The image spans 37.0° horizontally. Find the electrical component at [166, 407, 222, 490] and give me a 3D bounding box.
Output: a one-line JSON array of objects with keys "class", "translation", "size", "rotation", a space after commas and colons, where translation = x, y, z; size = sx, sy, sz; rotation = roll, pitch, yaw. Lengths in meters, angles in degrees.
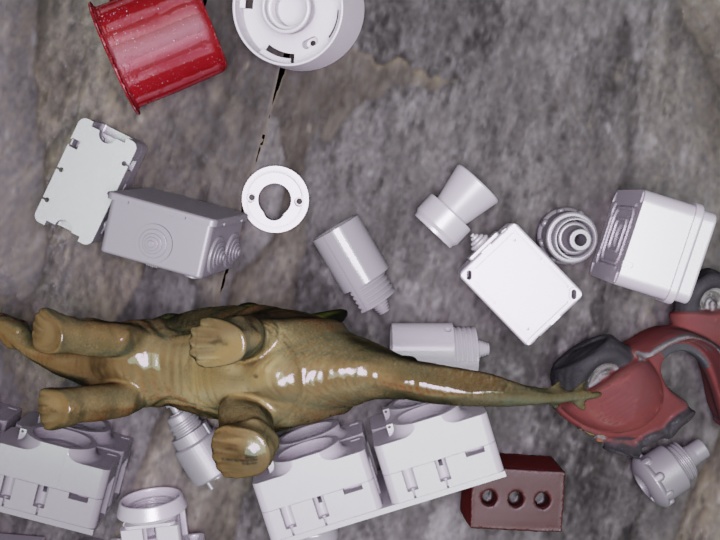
[{"class": "electrical component", "translation": [-0.136, 0.142, 0.893], "size": [0.040, 0.040, 0.078], "rotation": [-31, 95, 1]}]

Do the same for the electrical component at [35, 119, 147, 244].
[{"class": "electrical component", "translation": [-0.214, -0.071, 0.864], "size": [0.050, 0.055, 0.089], "rotation": [26, 94, -3]}]

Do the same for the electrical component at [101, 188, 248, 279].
[{"class": "electrical component", "translation": [-0.146, -0.030, 0.848], "size": [0.100, 0.100, 0.048], "rotation": [15, 99, 8]}]

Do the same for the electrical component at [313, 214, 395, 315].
[{"class": "electrical component", "translation": [0.000, 0.000, 0.882], "size": [0.043, 0.043, 0.081], "rotation": [-30, 96, 1]}]

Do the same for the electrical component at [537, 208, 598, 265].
[{"class": "electrical component", "translation": [0.172, -0.026, 0.874], "size": [0.048, 0.062, 0.048], "rotation": [0, 95, -1]}]

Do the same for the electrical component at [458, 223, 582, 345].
[{"class": "electrical component", "translation": [0.124, 0.005, 0.879], "size": [0.062, 0.061, 0.096], "rotation": [-44, 90, 4]}]

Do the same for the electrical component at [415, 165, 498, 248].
[{"class": "electrical component", "translation": [0.078, -0.051, 0.879], "size": [0.045, 0.045, 0.055], "rotation": [43, 93, -4]}]

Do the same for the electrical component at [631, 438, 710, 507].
[{"class": "electrical component", "translation": [0.263, 0.165, 0.903], "size": [0.062, 0.048, 0.048], "rotation": [-32, 95, -6]}]

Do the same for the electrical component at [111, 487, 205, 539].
[{"class": "electrical component", "translation": [-0.170, 0.215, 0.891], "size": [0.078, 0.058, 0.057], "rotation": [-6, 98, -1]}]

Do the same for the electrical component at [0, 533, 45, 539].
[{"class": "electrical component", "translation": [-0.296, 0.253, 0.888], "size": [0.096, 0.061, 0.061], "rotation": [13, 95, -2]}]

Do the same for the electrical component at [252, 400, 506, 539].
[{"class": "electrical component", "translation": [0.012, 0.151, 0.865], "size": [0.186, 0.105, 0.060], "rotation": [-17, 95, 0]}]

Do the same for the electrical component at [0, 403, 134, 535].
[{"class": "electrical component", "translation": [-0.285, 0.143, 0.857], "size": [0.186, 0.105, 0.060], "rotation": [15, 94, -3]}]

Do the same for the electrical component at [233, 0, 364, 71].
[{"class": "electrical component", "translation": [-0.051, -0.210, 0.864], "size": [0.099, 0.064, 0.099], "rotation": [2, 101, 11]}]

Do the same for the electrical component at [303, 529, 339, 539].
[{"class": "electrical component", "translation": [-0.037, 0.235, 0.905], "size": [0.040, 0.040, 0.046], "rotation": [-7, 102, -1]}]

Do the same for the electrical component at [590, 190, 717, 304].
[{"class": "electrical component", "translation": [0.230, -0.020, 0.851], "size": [0.057, 0.113, 0.078], "rotation": [17, 94, 0]}]

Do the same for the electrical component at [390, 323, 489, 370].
[{"class": "electrical component", "translation": [0.066, 0.065, 0.889], "size": [0.081, 0.043, 0.043], "rotation": [0, 95, -1]}]
